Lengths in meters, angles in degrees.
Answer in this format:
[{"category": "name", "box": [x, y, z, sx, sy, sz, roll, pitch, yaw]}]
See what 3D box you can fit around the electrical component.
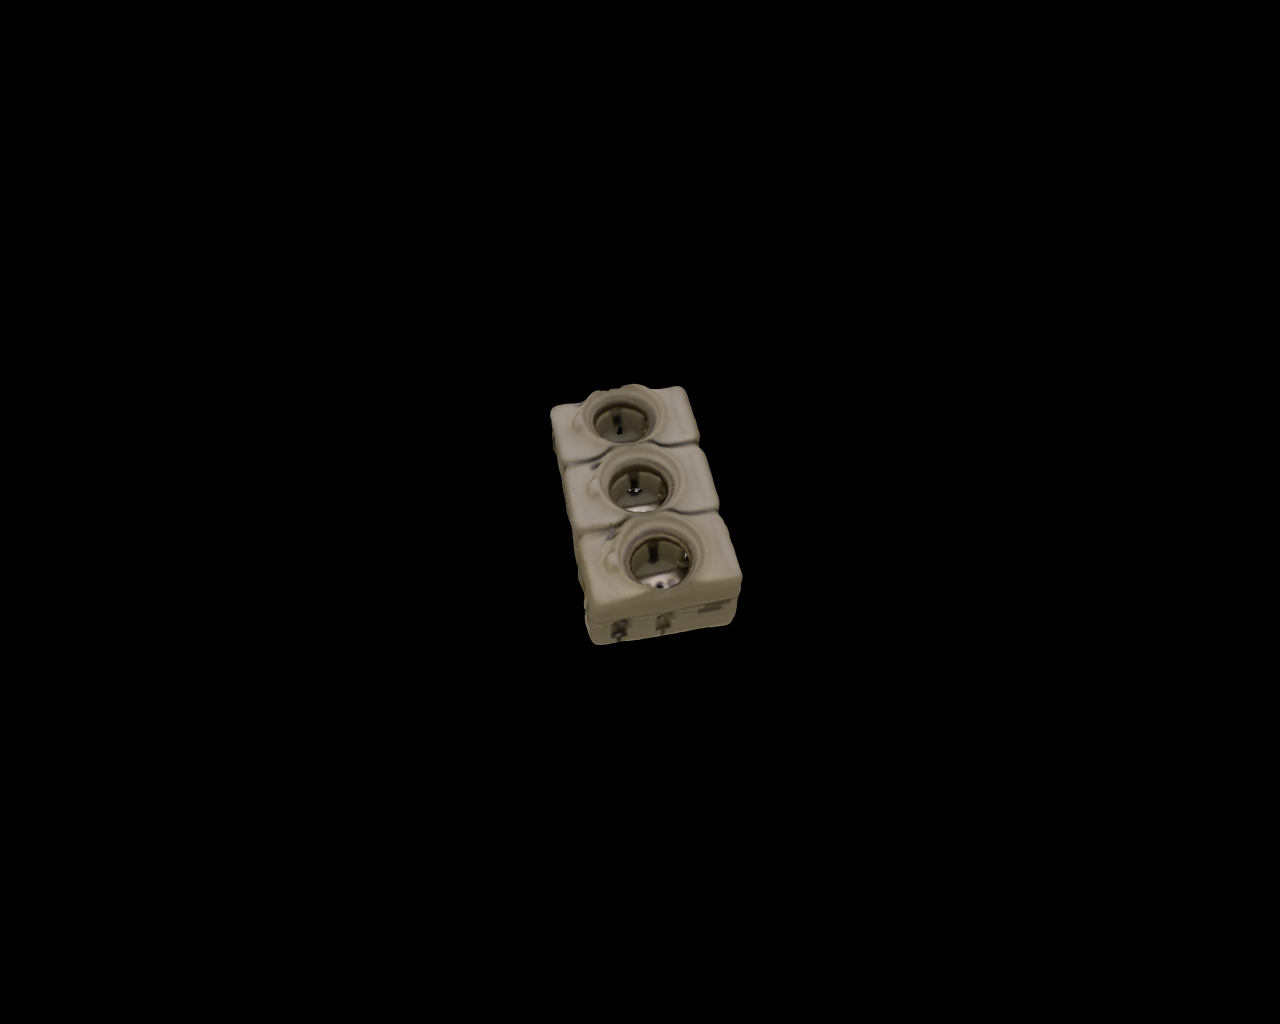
[{"category": "electrical component", "box": [0.001, -0.003, 0.650, 0.089, 0.150, 0.061, -9, -36, -7]}]
